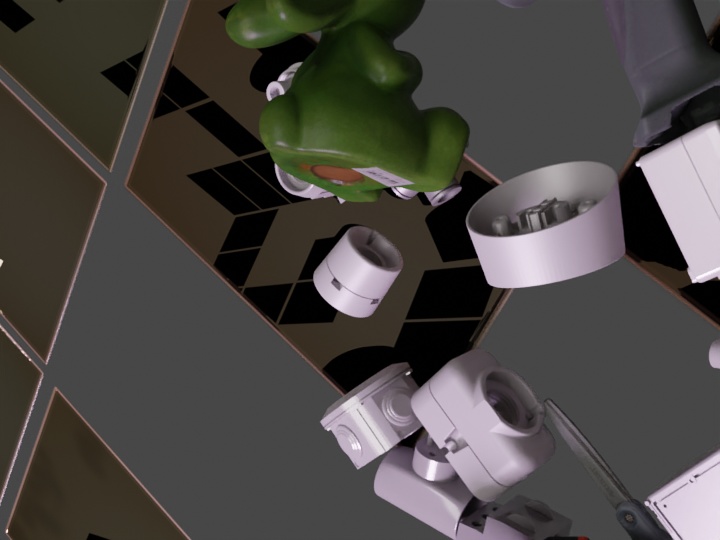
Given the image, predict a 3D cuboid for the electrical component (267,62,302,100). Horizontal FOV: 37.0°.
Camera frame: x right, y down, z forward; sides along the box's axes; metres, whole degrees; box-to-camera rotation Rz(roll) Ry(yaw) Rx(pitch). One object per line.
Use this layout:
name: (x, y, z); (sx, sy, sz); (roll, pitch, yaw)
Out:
electrical component: (-0.043, -0.135, 0.809); (0.048, 0.062, 0.048); (11, 108, 36)

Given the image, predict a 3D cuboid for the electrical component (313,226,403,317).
electrical component: (0.000, 0.000, 0.815); (0.055, 0.055, 0.047); (48, 122, 19)

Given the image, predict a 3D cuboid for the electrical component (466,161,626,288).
electrical component: (0.120, -0.028, 0.687); (0.099, 0.099, 0.064); (-7, 103, 39)

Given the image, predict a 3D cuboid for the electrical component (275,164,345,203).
electrical component: (-0.031, -0.081, 0.817); (0.048, 0.055, 0.066); (-33, 80, 39)

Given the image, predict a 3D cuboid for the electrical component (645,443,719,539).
electrical component: (0.230, 0.142, 0.666); (0.061, 0.061, 0.096); (54, 135, 15)

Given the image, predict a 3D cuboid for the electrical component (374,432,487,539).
electrical component: (0.057, 0.153, 0.814); (0.077, 0.043, 0.079); (24, 115, 32)

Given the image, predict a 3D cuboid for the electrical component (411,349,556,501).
electrical component: (0.091, 0.107, 0.768); (0.095, 0.054, 0.059); (54, 128, 15)

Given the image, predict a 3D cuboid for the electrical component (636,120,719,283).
electrical component: (0.218, -0.038, 0.626); (0.061, 0.062, 0.096); (-29, 83, 39)

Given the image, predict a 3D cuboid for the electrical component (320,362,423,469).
electrical component: (0.015, 0.109, 0.814); (0.080, 0.080, 0.051); (-41, 80, 38)

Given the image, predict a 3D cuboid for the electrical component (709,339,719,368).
electrical component: (0.241, 0.054, 0.642); (0.062, 0.048, 0.048); (6, 105, 44)
